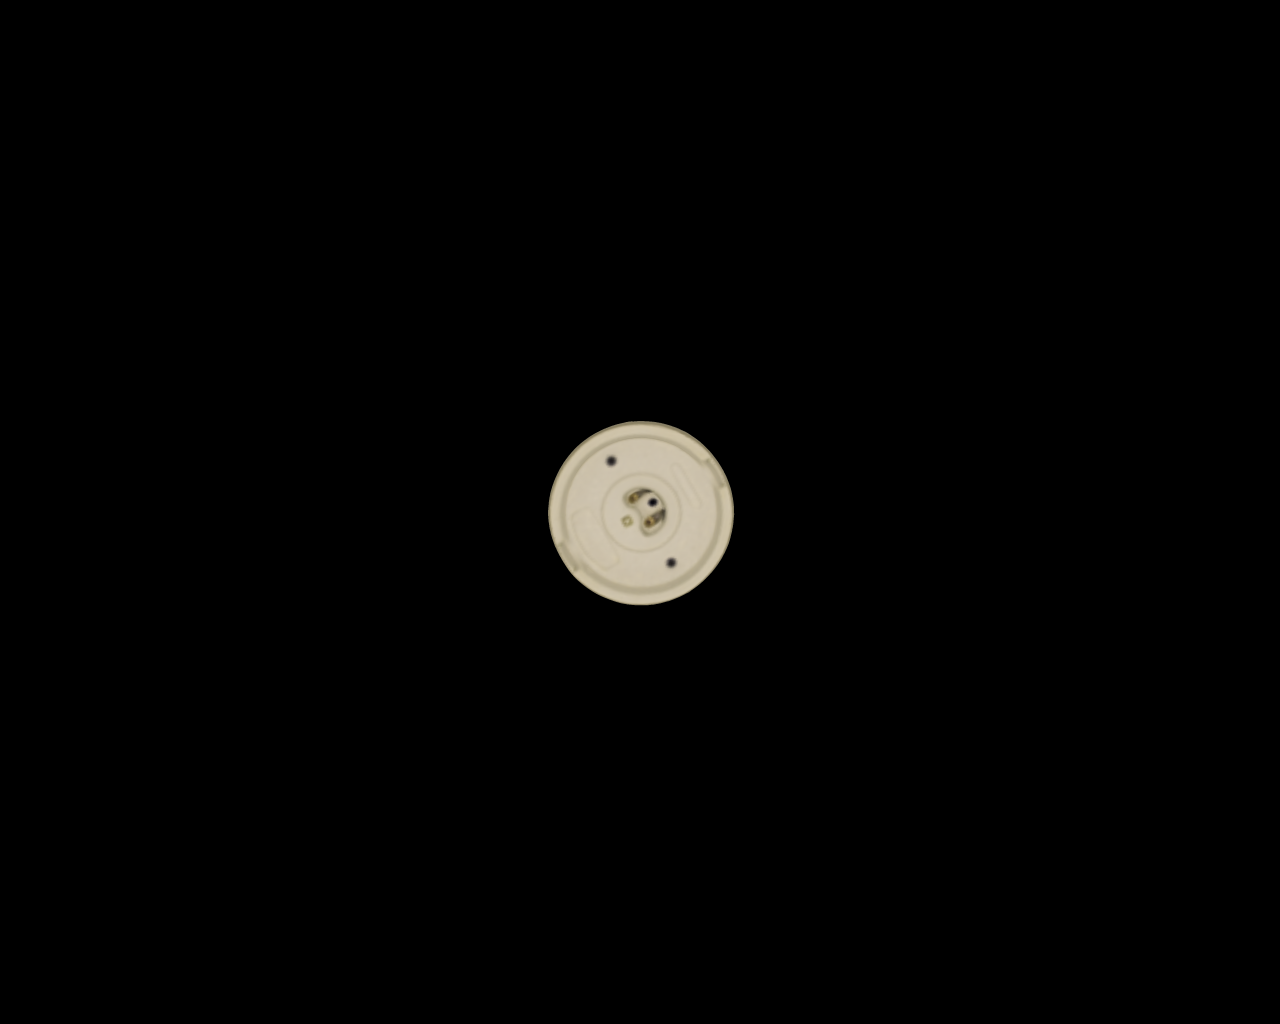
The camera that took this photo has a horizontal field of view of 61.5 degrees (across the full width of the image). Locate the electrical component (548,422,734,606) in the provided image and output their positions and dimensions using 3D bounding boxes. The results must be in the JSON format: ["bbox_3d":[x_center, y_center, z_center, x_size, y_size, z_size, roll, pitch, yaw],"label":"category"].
[{"bbox_3d":[0.001,-0.003,0.650,0.108,0.108,0.060,0,9,0],"label":"electrical component"}]
